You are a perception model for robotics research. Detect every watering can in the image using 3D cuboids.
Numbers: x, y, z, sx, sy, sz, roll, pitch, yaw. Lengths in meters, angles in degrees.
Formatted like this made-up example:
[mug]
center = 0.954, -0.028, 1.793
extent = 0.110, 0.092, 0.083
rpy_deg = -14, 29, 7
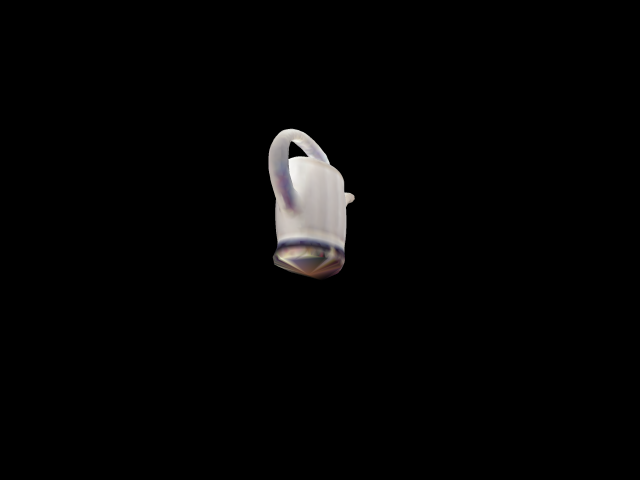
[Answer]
[watering can]
center = 0.003, -0.043, 0.850
extent = 0.104, 0.227, 0.344
rpy_deg = -7, -18, 21
